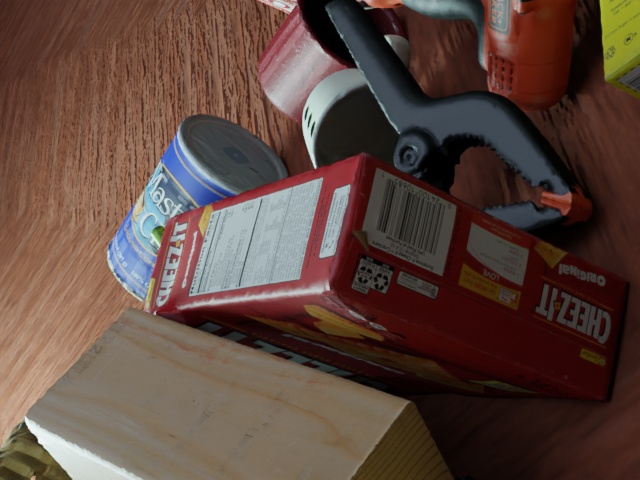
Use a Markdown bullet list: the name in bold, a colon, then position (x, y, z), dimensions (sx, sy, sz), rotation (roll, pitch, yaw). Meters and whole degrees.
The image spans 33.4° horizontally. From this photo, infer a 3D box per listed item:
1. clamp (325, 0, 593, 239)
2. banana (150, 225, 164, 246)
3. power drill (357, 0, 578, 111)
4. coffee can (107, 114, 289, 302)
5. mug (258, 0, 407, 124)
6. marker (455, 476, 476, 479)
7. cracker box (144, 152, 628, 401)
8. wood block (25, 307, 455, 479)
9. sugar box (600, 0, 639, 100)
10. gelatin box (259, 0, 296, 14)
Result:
- **clamp**: position (0.058, -0.055, 0.610), dimensions (0.210, 0.036, 0.164), rotation (12, 92, 38)
- **banana**: position (-0.113, 0.085, 0.879), dimensions (0.070, 0.037, 0.198), rotation (36, 129, 41)
- **power drill**: position (0.081, -0.185, 0.620), dimensions (0.188, 0.057, 0.184), rotation (42, 140, 51)
- **coffee can**: position (-0.104, -0.021, 0.905), dimensions (0.140, 0.102, 0.103), rotation (-54, 30, 28)
- **mug**: position (0.011, -0.129, 0.800), dimensions (0.117, 0.093, 0.082), rotation (58, 138, 13)
- **marker**: position (0.045, 0.166, 0.534), dimensions (0.121, 0.020, 0.020), rotation (-48, 17, -27)
- **cracker box**: position (0.023, 0.033, 0.564), dimensions (0.214, 0.164, 0.072), rotation (-13, 58, 58)
- **wood block**: position (-0.042, 0.113, 0.536), dimensions (0.206, 0.090, 0.090), rotation (13, 51, 43)
- **sugar box**: position (0.171, -0.135, 0.489), dimensions (0.048, 0.093, 0.176), rotation (-36, 41, 47)
- **gelatin box**: position (-0.008, -0.198, 0.866), dimensions (0.073, 0.089, 0.030), rotation (17, 88, 64)
